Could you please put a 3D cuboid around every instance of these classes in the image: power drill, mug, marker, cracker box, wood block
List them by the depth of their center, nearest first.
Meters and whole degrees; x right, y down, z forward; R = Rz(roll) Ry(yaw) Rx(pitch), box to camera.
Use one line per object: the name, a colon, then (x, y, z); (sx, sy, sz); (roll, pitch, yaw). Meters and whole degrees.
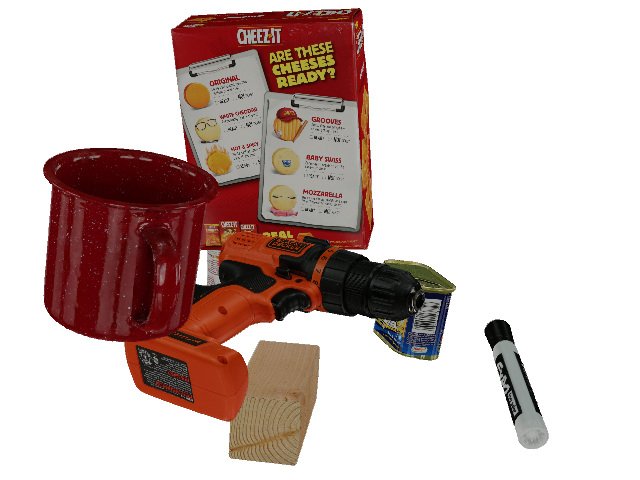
mug: (-0.100, 0.007, 0.570); (0.093, 0.081, 0.117); (-3, 24, -31)
marker: (0.129, 0.092, 0.712); (0.020, 0.020, 0.121); (0, 31, -3)
power drill: (-0.039, 0.059, 0.800); (0.185, 0.057, 0.187); (11, 31, 34)
cracker box: (-0.038, -0.099, 0.980); (0.164, 0.214, 0.072); (0, 24, 10)
wood block: (-0.059, 0.214, 1.443); (0.091, 0.090, 0.206); (5, 15, 5)

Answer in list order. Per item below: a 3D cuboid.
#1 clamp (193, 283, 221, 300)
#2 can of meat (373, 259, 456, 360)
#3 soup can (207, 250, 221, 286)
clamp: (-0.135, 0.075, 1.017); (0.210, 0.036, 0.164); (8, 37, 12)
can of meat: (0.101, 0.076, 1.180); (0.057, 0.084, 0.102); (6, 14, -20)
soup can: (-0.103, 0.025, 1.269); (0.068, 0.102, 0.068); (0, 21, 0)
